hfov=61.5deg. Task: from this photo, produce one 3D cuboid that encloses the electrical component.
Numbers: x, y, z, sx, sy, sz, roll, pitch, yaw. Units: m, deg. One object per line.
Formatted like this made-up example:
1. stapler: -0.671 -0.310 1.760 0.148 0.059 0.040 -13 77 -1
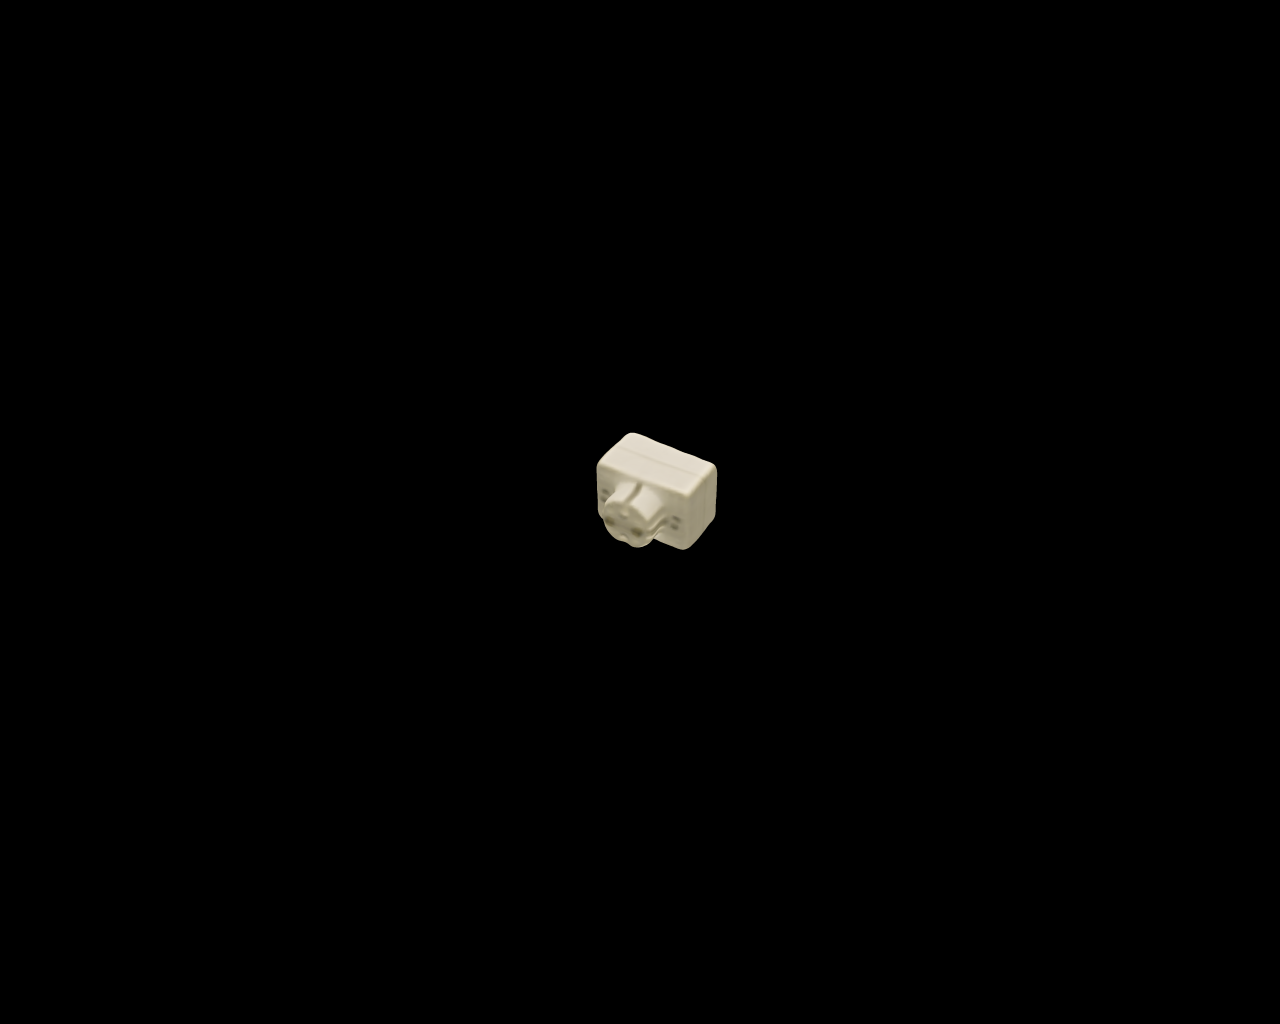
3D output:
1. electrical component: 0.001 -0.003 0.650 0.066 0.047 0.077 22 45 23
